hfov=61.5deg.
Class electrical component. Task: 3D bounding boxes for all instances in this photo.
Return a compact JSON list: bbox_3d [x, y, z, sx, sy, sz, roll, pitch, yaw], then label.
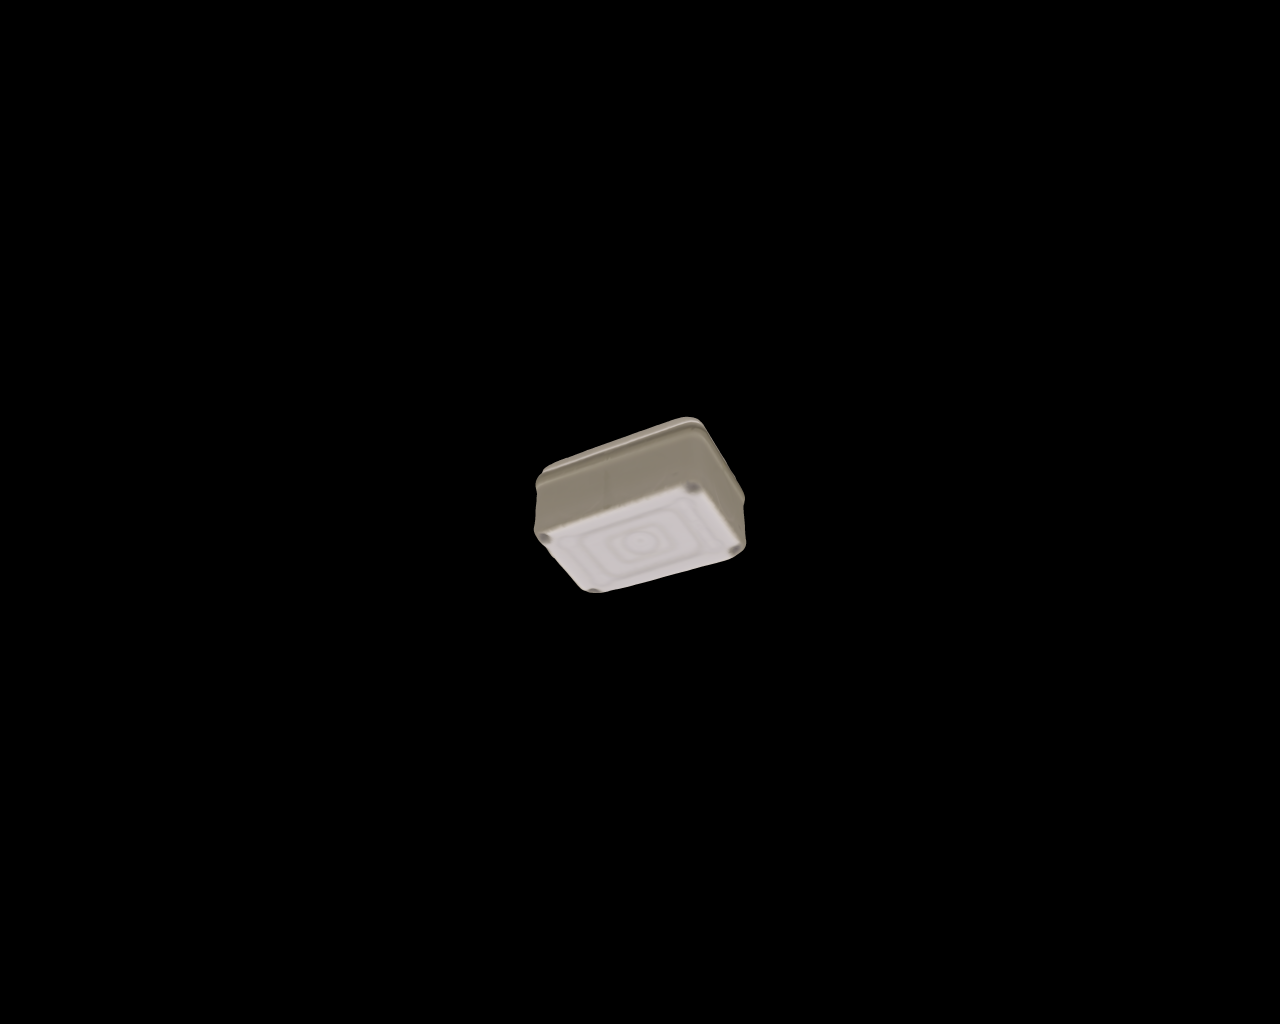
[{"bbox_3d":[0.001,-0.003,0.650,0.113,0.057,0.078,-18,-44,19],"label":"electrical component"}]
